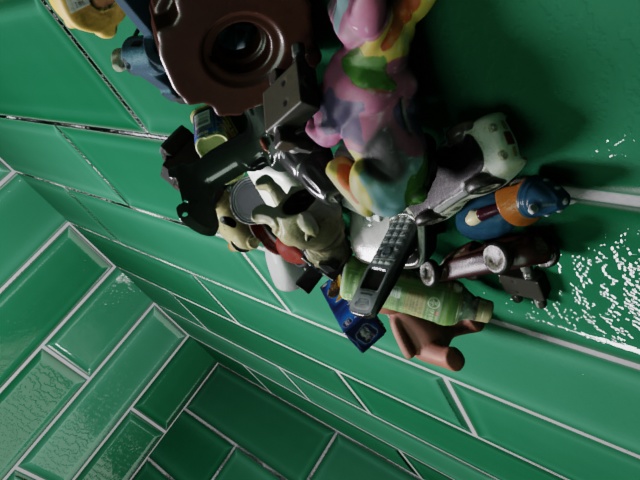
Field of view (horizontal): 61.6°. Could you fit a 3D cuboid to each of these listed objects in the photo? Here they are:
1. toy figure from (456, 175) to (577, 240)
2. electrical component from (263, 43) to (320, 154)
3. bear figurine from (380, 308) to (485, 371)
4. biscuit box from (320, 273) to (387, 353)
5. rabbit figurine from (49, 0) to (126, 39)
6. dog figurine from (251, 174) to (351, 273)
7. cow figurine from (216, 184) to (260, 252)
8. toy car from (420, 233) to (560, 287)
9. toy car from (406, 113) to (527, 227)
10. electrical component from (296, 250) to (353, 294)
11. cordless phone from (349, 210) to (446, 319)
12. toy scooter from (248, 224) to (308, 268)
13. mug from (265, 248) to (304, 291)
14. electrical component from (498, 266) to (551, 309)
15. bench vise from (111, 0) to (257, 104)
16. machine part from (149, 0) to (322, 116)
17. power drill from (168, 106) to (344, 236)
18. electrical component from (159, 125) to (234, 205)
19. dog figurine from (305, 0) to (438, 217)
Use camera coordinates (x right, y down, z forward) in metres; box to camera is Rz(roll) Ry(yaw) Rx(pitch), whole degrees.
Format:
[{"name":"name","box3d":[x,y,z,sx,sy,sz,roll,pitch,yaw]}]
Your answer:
[{"name":"toy figure","box3d":[0.208,-0.036,0.592,0.058,0.064,0.154,50,157,-3]},{"name":"electrical component","box3d":[-0.027,-0.139,0.550,0.045,0.102,0.078,14,143,-39]},{"name":"bear figurine","box3d":[0.155,0.111,0.884,0.195,0.120,0.132,50,150,-17]},{"name":"biscuit box","box3d":[0.058,0.127,1.002,0.059,0.063,0.203,48,-177,-22]},{"name":"rabbit figurine","box3d":[-0.321,-0.358,0.702,0.173,0.122,0.162,47,168,12]},{"name":"dog figurine","box3d":[0.002,-0.005,0.760,0.121,0.172,0.190,-20,126,15]},{"name":"cow figurine","box3d":[-0.191,-0.052,1.095,0.127,0.085,0.194,13,145,55]},{"name":"toy car","box3d":[0.208,0.025,0.689,0.202,0.089,0.053,157,104,-66]},{"name":"toy car","box3d":[0.148,-0.071,0.600,0.201,0.056,0.073,138,115,-67]},{"name":"electrical component","box3d":[0.007,0.037,0.938,0.075,0.119,0.048,33,-167,2]},{"name":"cordless phone","box3d":[0.076,0.026,0.741,0.147,0.184,0.088,4,145,51]},{"name":"toy scooter","box3d":[-0.079,-0.024,1.008,0.184,0.075,0.135,25,153,37]},{"name":"mug","box3d":[-0.065,0.047,1.112,0.110,0.081,0.107,21,144,44]},{"name":"electrical component","box3d":[0.275,0.057,0.728,0.063,0.021,0.093,12,147,46]},{"name":"bench vise","box3d":[-0.190,-0.258,0.634,0.224,0.129,0.240,16,168,25]},{"name":"machine part","box3d":[-0.085,-0.209,0.558,0.179,0.179,0.056,75,177,-56]},{"name":"power drill","box3d":[-0.088,-0.091,0.672,0.086,0.207,0.232,21,-141,-52]},{"name":"electrical component","box3d":[-0.209,-0.131,0.930,0.134,0.115,0.058,39,155,-9]},{"name":"dog figurine","box3d":[0.063,-0.144,0.509,0.191,0.108,0.219,62,160,19]}]
